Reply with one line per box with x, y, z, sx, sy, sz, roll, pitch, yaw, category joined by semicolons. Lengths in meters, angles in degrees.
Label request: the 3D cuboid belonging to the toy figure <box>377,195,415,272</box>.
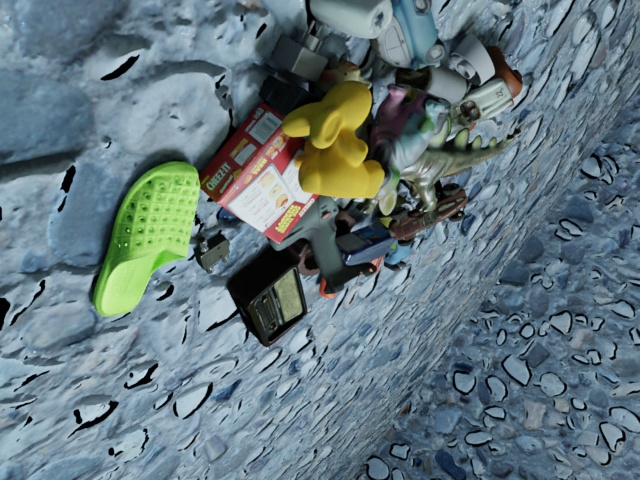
0.178;-0.019;1.298;0.082;0.089;0.180;-55;151;-71;toy figure

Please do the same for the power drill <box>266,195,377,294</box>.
0.028;-0.015;1.015;0.232;0.207;0.086;-30;-166;1;power drill

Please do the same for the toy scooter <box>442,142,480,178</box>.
0.315;-0.194;1.322;0.184;0.135;0.075;-39;117;-56;toy scooter

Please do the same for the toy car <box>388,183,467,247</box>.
0.246;-0.056;1.202;0.202;0.053;0.089;-23;116;-10;toy car

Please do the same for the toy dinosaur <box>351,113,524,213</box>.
0.210;-0.163;1.106;0.471;0.105;0.198;-9;123;-20;toy dinosaur

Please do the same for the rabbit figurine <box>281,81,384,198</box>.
0.019;-0.155;0.803;0.162;0.122;0.173;2;111;-46;rabbit figurine

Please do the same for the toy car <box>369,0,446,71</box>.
0.133;-0.340;0.881;0.103;0.109;0.161;-33;143;4;toy car

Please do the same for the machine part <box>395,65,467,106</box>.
0.223;-0.312;1.068;0.243;0.079;0.079;-9;132;-53;machine part

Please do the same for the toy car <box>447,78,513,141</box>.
0.315;-0.279;1.171;0.202;0.073;0.056;-27;-155;24;toy car

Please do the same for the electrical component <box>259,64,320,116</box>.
-0.049;-0.213;0.795;0.047;0.075;0.119;-58;155;13;electrical component

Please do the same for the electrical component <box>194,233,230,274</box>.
-0.185;0.019;0.936;0.063;0.021;0.093;-36;149;-24;electrical component

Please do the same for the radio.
-0.104;0.126;1.127;0.131;0.073;0.229;-40;150;-20;radio

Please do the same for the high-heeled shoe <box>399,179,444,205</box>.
0.239;-0.159;1.201;0.086;0.145;0.248;-39;152;-22;high-heeled shoe

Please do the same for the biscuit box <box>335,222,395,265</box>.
0.091;0.016;1.183;0.202;0.059;0.062;-19;140;-51;biscuit box

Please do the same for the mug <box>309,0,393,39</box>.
0.058;-0.338;0.765;0.109;0.107;0.080;-41;152;-13;mug

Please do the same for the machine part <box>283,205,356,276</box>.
-0.002;-0.003;1.137;0.179;0.056;0.179;-38;152;-25;machine part

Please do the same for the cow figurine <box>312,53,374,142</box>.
0.043;-0.223;0.906;0.127;0.086;0.194;-54;155;2;cow figurine

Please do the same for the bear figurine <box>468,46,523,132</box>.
0.365;-0.325;1.241;0.196;0.120;0.132;-38;-153;35;bear figurine

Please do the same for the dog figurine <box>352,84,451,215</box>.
0.133;-0.159;0.949;0.219;0.109;0.191;-66;167;22;dog figurine
